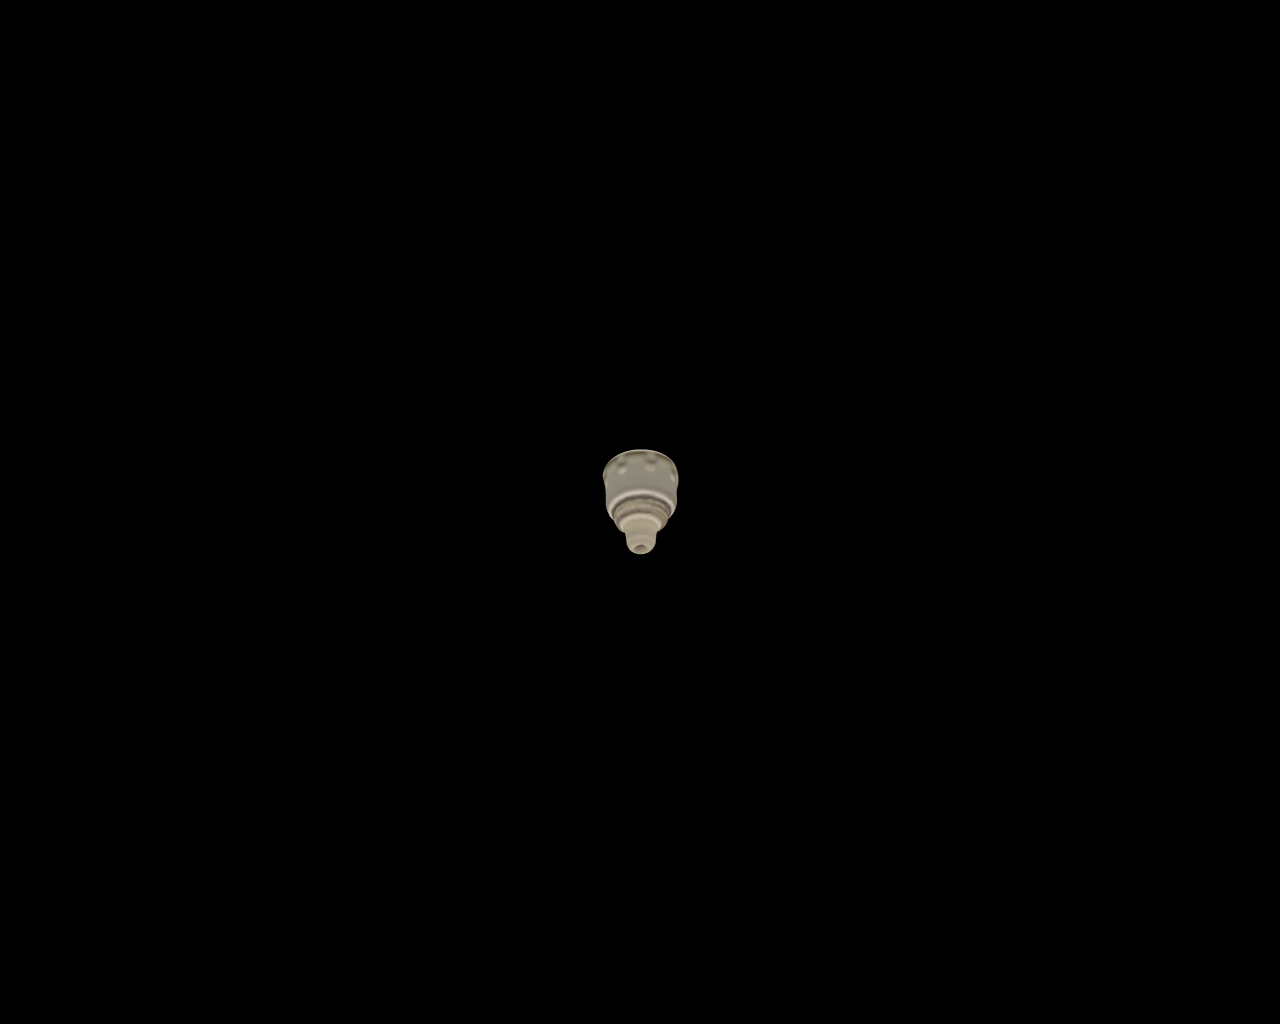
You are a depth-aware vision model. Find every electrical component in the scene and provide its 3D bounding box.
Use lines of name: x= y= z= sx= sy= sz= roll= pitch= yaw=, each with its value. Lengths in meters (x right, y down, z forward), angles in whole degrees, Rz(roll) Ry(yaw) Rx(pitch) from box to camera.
electrical component: x=0.001 y=-0.003 z=0.650 sx=0.048 sy=0.062 sz=0.048 roll=0 pitch=-34 yaw=0
